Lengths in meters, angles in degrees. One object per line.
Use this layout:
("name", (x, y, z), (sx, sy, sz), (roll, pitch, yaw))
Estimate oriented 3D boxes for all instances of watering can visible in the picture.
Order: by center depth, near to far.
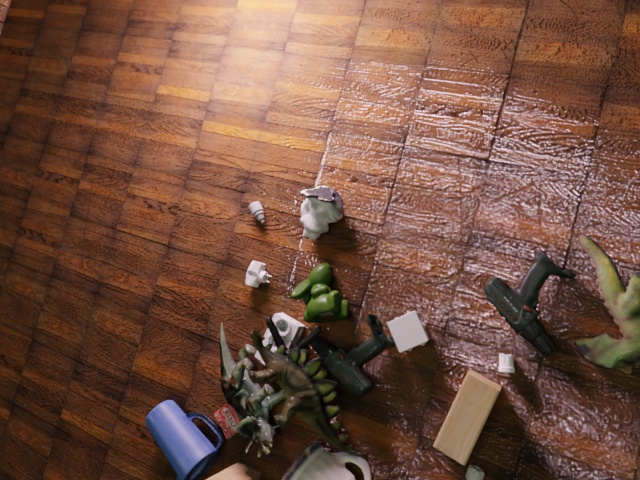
("watering can", (-0.020, 0.706, 1.393), (0.227, 0.101, 0.352), (35, 64, 31))

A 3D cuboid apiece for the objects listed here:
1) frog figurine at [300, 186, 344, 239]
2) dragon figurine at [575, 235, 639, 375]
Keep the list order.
("frog figurine", (0.005, -0.080, 1.583), (0.137, 0.125, 0.156), (9, 122, 15))
("dragon figurine", (0.722, 0.203, 1.235), (0.240, 0.121, 0.417), (-52, 58, 16))
